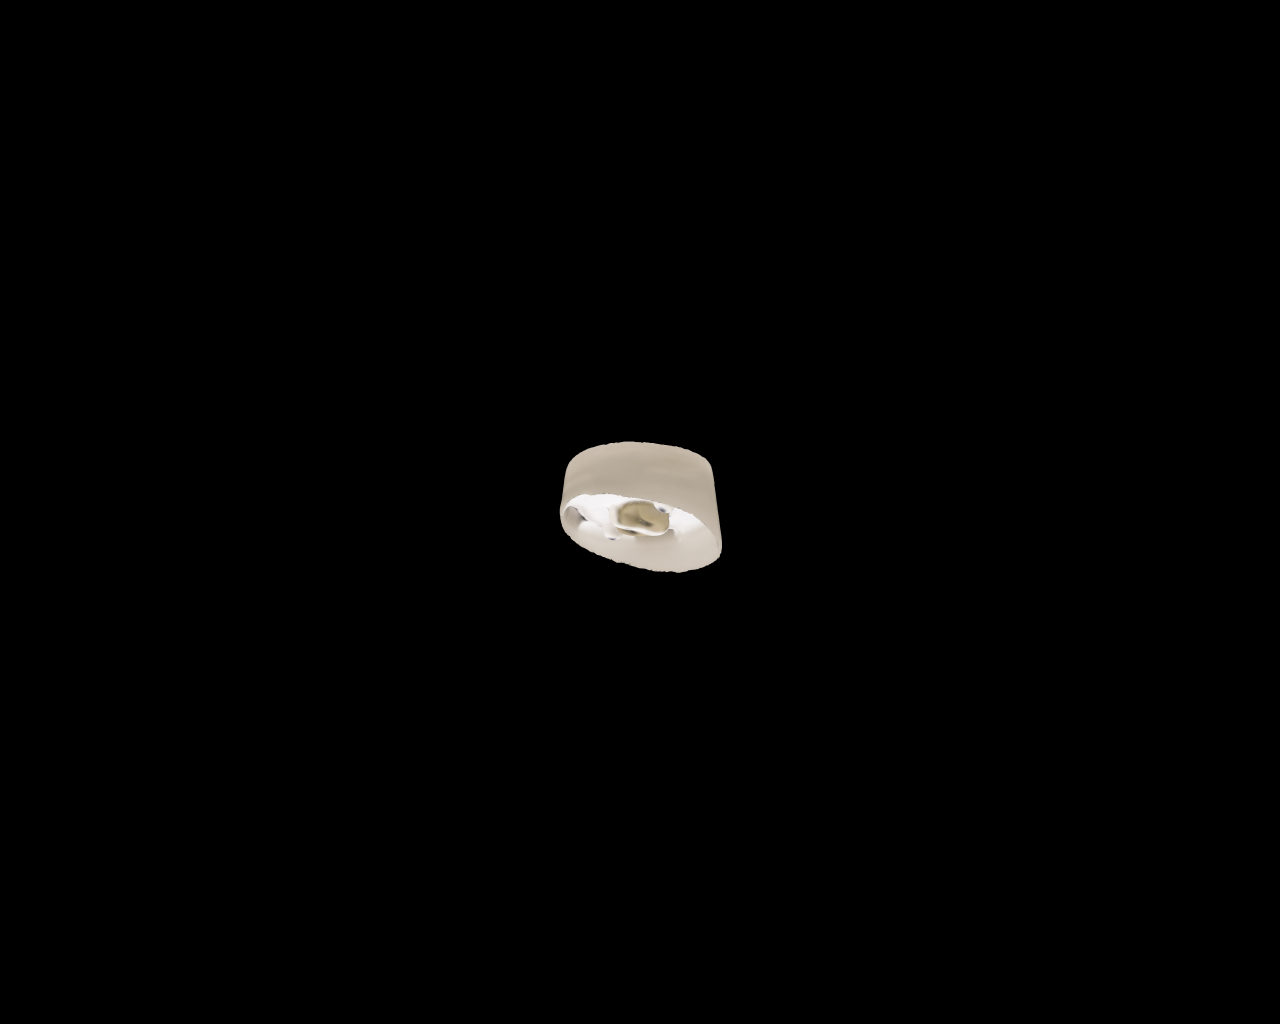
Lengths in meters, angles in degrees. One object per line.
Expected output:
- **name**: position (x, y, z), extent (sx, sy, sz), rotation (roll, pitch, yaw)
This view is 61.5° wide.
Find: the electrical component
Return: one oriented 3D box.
- **electrical component**: position (0.001, -0.003, 0.650), extent (0.099, 0.064, 0.099), rotation (0, -20, 0)
